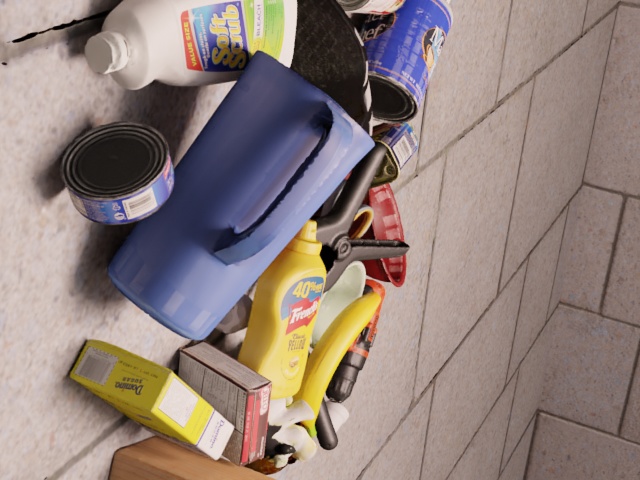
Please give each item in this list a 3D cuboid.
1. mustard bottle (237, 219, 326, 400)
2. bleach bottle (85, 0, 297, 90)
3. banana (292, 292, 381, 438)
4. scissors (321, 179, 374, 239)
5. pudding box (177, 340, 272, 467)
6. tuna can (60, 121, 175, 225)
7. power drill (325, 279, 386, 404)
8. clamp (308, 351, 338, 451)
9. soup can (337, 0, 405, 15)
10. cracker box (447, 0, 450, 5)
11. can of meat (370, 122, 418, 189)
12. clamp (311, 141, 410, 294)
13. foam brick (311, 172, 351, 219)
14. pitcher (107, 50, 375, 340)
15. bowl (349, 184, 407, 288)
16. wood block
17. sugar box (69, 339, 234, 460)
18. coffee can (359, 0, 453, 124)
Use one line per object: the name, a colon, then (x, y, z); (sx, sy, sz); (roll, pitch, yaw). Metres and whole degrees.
mustard bottle: (-0.036, 0.071, 1.134); (0.096, 0.058, 0.192); (2, 104, -58)
bleach bottle: (-0.109, -0.171, 0.916); (0.250, 0.068, 0.103); (-33, 135, -55)
banana: (0.013, 0.145, 1.306); (0.198, 0.037, 0.069); (-62, 156, -4)
scissors: (-0.008, 0.002, 1.234); (0.201, 0.016, 0.096); (-36, 133, -34)
pudding box: (-0.101, 0.167, 1.097); (0.039, 0.114, 0.090); (-14, 120, -46)
tuna can: (-0.159, -0.053, 0.844); (0.086, 0.086, 0.034); (-58, 155, -34)
power drill: (0.030, 0.123, 1.465); (0.187, 0.057, 0.184); (52, 53, -67)
clamp: (-0.016, 0.175, 1.374); (0.120, 0.039, 0.171); (-108, 179, -61)
soup can: (0.052, -0.291, 1.209); (0.102, 0.069, 0.068); (-20, 124, -62)
cracker box: (0.141, -0.399, 1.343); (0.213, 0.072, 0.164); (-66, 156, -17)
can of meat: (0.064, -0.105, 1.326); (0.057, 0.102, 0.083); (62, 35, -16)
clamp: (0.022, 0.008, 1.226); (0.209, 0.036, 0.164); (-43, 133, -20)
foam brick: (0.008, -0.051, 1.293); (0.051, 0.053, 0.078); (-37, 137, -56)
pitcher: (-0.070, -0.032, 0.927); (0.243, 0.145, 0.149); (-52, 162, 0)
bowl: (0.066, -0.012, 1.412); (0.162, 0.055, 0.162); (-11, 90, -73)
wood block: (-0.102, 0.273, 1.048); (0.090, 0.206, 0.090); (-3, 108, -66)
sugar box: (-0.152, 0.152, 0.995); (0.048, 0.093, 0.176); (-63, 155, -20)
coffee can: (0.092, -0.227, 1.294); (0.102, 0.103, 0.140); (65, 43, -59)
